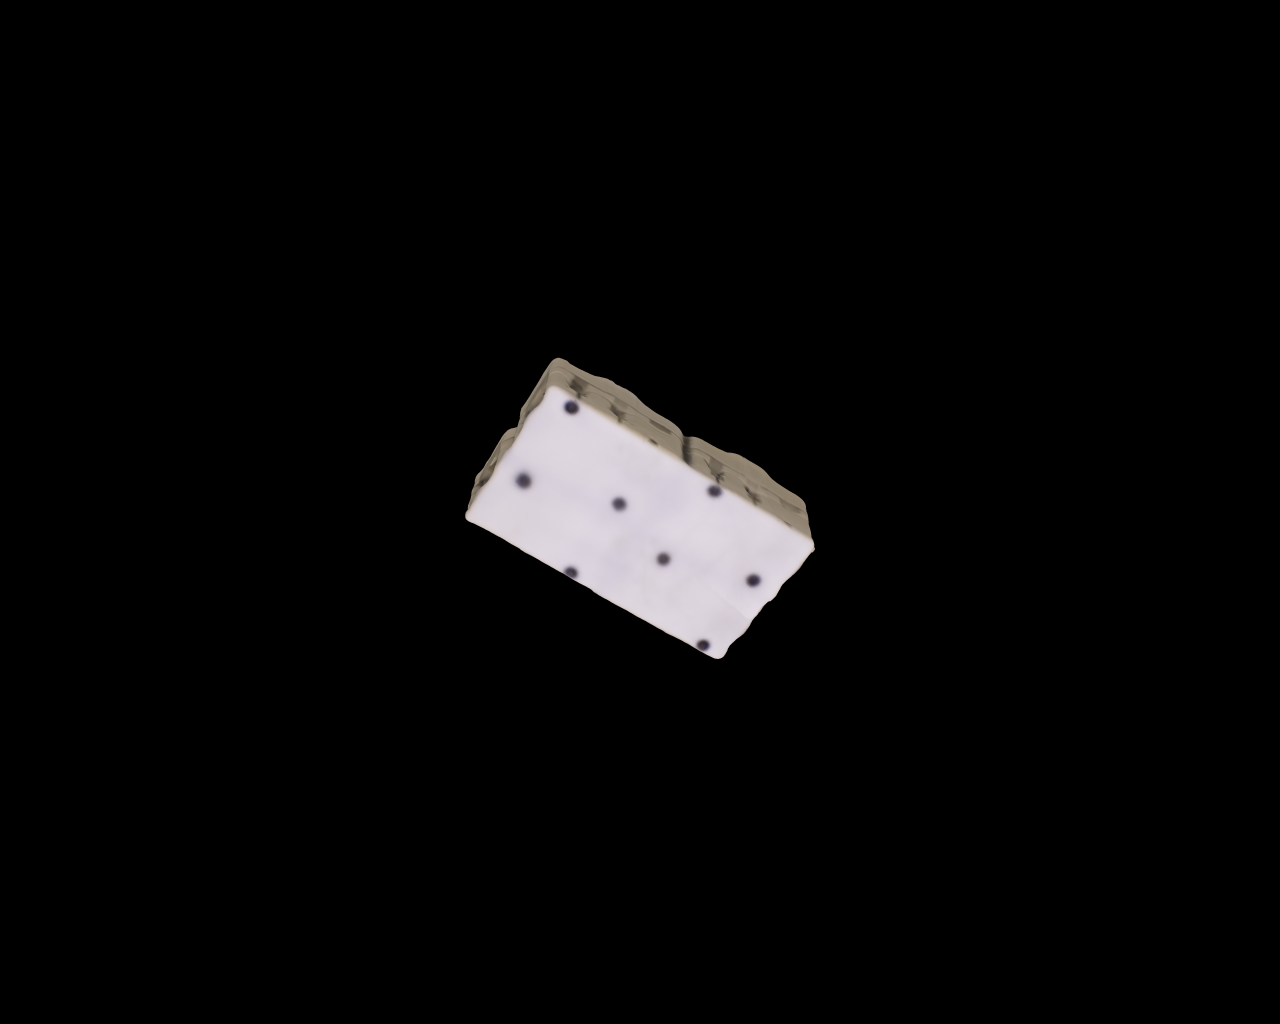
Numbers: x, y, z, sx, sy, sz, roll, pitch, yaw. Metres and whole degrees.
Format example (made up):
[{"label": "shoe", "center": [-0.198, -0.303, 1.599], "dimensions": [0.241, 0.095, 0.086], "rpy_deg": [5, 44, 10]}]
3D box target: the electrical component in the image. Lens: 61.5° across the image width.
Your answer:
[{"label": "electrical component", "center": [0.001, -0.003, 0.650], "dimensions": [0.186, 0.105, 0.060], "rpy_deg": [30, 23, -14]}]
